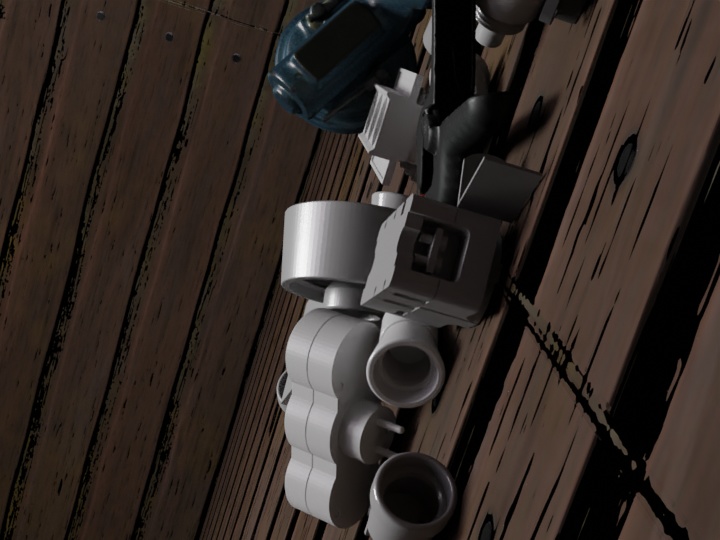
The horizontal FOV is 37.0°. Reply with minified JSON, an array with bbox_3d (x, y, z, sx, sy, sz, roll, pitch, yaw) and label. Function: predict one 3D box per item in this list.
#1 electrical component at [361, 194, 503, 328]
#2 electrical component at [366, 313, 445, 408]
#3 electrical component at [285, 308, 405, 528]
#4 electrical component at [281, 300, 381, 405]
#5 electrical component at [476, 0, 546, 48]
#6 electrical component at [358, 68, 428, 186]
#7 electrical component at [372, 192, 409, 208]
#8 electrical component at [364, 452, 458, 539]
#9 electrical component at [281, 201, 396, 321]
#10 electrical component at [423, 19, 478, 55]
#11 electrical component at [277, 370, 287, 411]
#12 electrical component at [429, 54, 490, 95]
[{"bbox_3d":[0.040,-0.001,0.575,0.089,0.056,0.050,139,147,-77],"label":"electrical component"},{"bbox_3d":[0.028,0.045,0.628,0.065,0.044,0.044,-78,7,-66],"label":"electrical component"},{"bbox_3d":[-0.003,0.097,0.665,0.052,0.074,0.138,-21,-61,-49],"label":"electrical component"},{"bbox_3d":[-0.010,0.055,0.815,0.150,0.062,0.089,125,160,-70],"label":"electrical component"},{"bbox_3d":[0.085,-0.159,0.631,0.062,0.043,0.043,113,170,-51],"label":"electrical component"},{"bbox_3d":[0.038,-0.105,0.796,0.121,0.063,0.078,-105,32,-77],"label":"electrical component"},{"bbox_3d":[0.024,-0.026,0.802,0.045,0.045,0.055,140,145,-78],"label":"electrical component"},{"bbox_3d":[0.022,0.115,0.517,0.046,0.040,0.040,105,176,-52],"label":"electrical component"},{"bbox_3d":[0.000,0.000,0.698,0.108,0.108,0.060,134,146,-75],"label":"electrical component"},{"bbox_3d":[0.075,-0.188,0.794,0.078,0.040,0.040,116,168,-53],"label":"electrical component"},{"bbox_3d":[-0.041,0.109,0.913,0.055,0.066,0.048,59,-144,-52],"label":"electrical component"},{"bbox_3d":[0.066,-0.115,0.703,0.046,0.040,0.040,-89,16,-49],"label":"electrical component"}]
